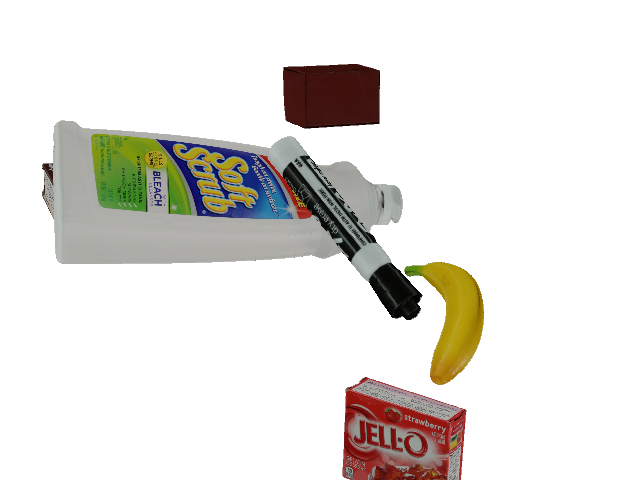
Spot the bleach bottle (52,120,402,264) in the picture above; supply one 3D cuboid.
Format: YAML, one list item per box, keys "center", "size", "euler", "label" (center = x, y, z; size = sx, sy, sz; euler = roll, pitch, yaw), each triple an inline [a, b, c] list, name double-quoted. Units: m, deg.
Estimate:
- center: [-0.065, -0.033, 0.777]
  size: [0.250, 0.102, 0.068]
  euler: [-1, -33, -15]
  label: "bleach bottle"

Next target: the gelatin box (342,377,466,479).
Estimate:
- center: [0.059, 0.148, 0.774]
  size: [0.089, 0.073, 0.030]
  euler: [14, 21, 32]
  label: "gelatin box"

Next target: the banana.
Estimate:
- center: [0.132, 0.073, 1.070]
  size: [0.070, 0.037, 0.198]
  euler: [-30, 27, 13]
  label: "banana"

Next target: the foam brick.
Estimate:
- center: [0.010, -0.134, 0.991]
  size: [0.078, 0.051, 0.053]
  euler: [-6, 18, -23]
  label: "foam brick"

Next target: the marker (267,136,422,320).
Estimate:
- center: [0.013, -0.007, 0.552]
  size: [0.020, 0.121, 0.020]
  euler: [-30, -26, -16]
  label: "marker"

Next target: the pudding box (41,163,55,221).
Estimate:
- center: [-0.190, -0.033, 0.940]
  size: [0.089, 0.039, 0.114]
  euler: [-3, 26, -27]
  label: "pudding box"
